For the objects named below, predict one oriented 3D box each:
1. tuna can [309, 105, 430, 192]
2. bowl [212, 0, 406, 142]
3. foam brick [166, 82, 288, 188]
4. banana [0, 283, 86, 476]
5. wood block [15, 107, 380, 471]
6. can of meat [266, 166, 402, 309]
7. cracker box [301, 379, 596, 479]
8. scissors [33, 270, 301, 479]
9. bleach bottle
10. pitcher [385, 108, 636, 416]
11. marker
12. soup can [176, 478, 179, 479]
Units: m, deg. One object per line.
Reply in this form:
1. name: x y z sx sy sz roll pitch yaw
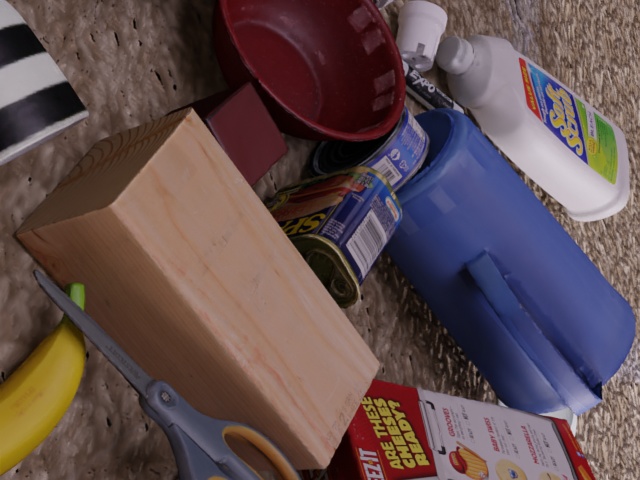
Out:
1. tuna can: 0.034 -0.062 0.770 0.033 0.086 0.086 49 49 -28
2. bowl: -0.017 -0.127 0.731 0.161 0.055 0.162 23 51 -32
3. foam brick: -0.069 -0.056 0.658 0.052 0.078 0.051 -48 115 -43
4. banana: -0.183 0.094 0.529 0.197 0.037 0.069 -36 105 -46
5. wood block: -0.065 0.037 0.632 0.206 0.091 0.090 54 46 -25
6. can of meat: -0.005 0.001 0.701 0.057 0.102 0.083 59 43 -23
7. cracker box: 0.099 0.186 0.711 0.213 0.072 0.164 14 36 -28
8. scissors: -0.083 0.104 0.565 0.201 0.016 0.096 40 33 -25
9. bleach bottle: 0.192 -0.109 0.976 0.250 0.068 0.102 27 58 -40
10. pitcher: 0.134 0.021 0.827 0.242 0.149 0.145 47 61 -27
11. marker: 0.078 -0.130 0.884 0.121 0.020 0.020 31 59 -40
12. soup can: -0.051 0.192 0.631 0.102 0.069 0.068 58 45 -22
